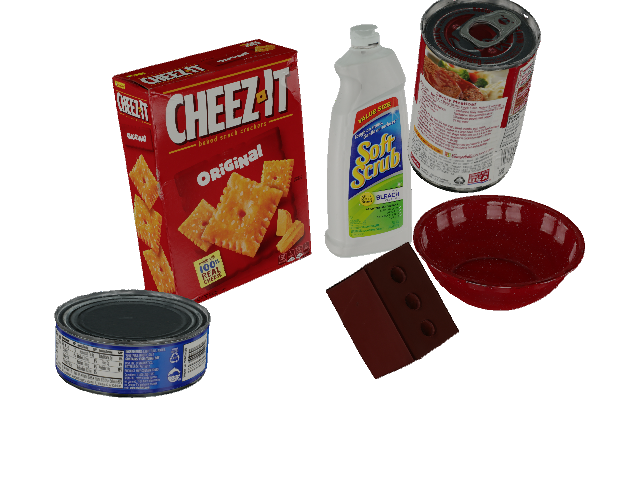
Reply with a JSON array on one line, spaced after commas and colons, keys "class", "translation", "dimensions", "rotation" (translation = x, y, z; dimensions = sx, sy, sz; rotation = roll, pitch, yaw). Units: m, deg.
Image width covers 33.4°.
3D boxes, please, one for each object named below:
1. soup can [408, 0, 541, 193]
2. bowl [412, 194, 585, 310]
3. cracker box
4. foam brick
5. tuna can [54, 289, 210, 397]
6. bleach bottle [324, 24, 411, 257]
[{"class": "soup can", "translation": [0.090, -0.086, 0.640], "dimensions": [0.068, 0.068, 0.102], "rotation": [0, -41, -2]}, {"class": "bowl", "translation": [0.169, 0.019, 1.024], "dimensions": [0.162, 0.055, 0.162], "rotation": [-1, 33, 0]}, {"class": "cracker box", "translation": [-0.093, -0.063, 0.993], "dimensions": [0.163, 0.214, 0.072], "rotation": [-22, 31, -34]}, {"class": "foam brick", "translation": [0.052, 0.052, 0.777], "dimensions": [0.052, 0.078, 0.051], "rotation": [-27, -4, -42]}, {"class": "tuna can", "translation": [-0.105, 0.057, 0.597], "dimensions": [0.086, 0.034, 0.086], "rotation": [4, 15, -1]}, {"class": "bleach bottle", "translation": [0.048, -0.111, 1.181], "dimensions": [0.102, 0.251, 0.068], "rotation": [-10, 25, -11]}]
